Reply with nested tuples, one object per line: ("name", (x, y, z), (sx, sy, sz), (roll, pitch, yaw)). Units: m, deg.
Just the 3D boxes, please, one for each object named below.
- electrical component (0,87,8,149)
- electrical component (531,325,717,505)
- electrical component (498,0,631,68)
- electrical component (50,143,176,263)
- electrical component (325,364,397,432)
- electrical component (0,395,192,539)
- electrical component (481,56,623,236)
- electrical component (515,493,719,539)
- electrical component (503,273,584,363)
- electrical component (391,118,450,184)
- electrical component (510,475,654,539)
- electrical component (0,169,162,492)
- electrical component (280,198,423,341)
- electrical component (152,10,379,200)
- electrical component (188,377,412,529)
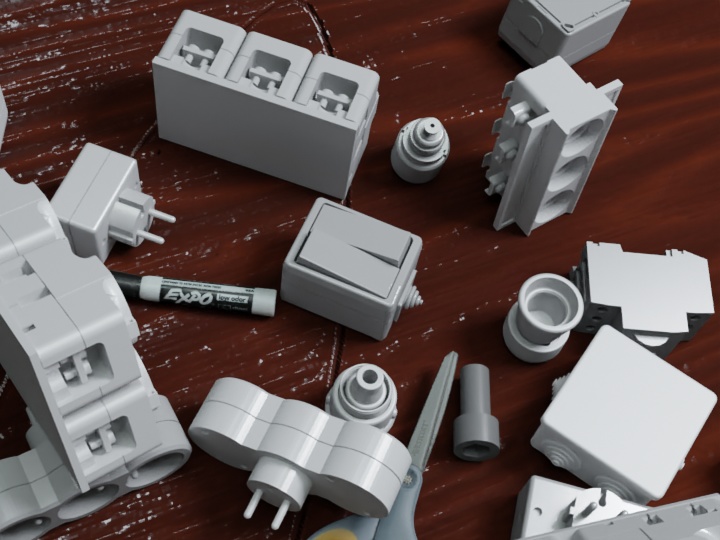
("electrical component", (-0.290, -0.089, 0.756), (0.062, 0.061, 0.096), (4, 61, -5))
("electrical component", (0.173, 0.100, 0.714), (0.100, 0.048, 0.099), (34, 62, 12))
("electrical component", (0.170, -0.207, 0.883), (0.096, 0.061, 0.061), (-31, 69, -30))
("electrical component", (-0.168, -0.040, 0.751), (0.077, 0.047, 0.065), (20, 61, 5))
("electrical component", (0.003, 0.081, 0.696), (0.048, 0.062, 0.048), (3, 62, -5))
("electrical component", (-0.182, 0.111, 0.663), (0.138, 0.052, 0.073), (-24, 66, -19))
("electrical component", (0.132, -0.089, 0.774), (0.079, 0.121, 0.063), (-27, 65, -20))
("electrical component", (0.131, 0.203, 0.599), (0.186, 0.060, 0.105), (-13, 92, -1))
("electrical component", (0.125, 0.034, 0.741), (0.045, 0.055, 0.045), (3, 61, -5))
("electrical component", (0.047, -0.092, 0.794), (0.040, 0.078, 0.040), (2, 76, -6))
("electrical component", (0.143, 0.158, 0.663), (0.083, 0.075, 0.047), (15, 60, 1))
("electrical component", (-0.187, 0.027, 0.641), (0.060, 0.105, 0.186), (-27, 43, -23))
("electrical component", (0.000, 0.000, 0.742), (0.096, 0.061, 0.061), (22, 61, 6))
("electrical component", (-0.068, -0.122, 0.786), (0.150, 0.089, 0.061), (19, 60, 4))
("electrical component", (-0.045, 0.123, 0.661), (0.138, 0.052, 0.073), (17, 59, 18))
